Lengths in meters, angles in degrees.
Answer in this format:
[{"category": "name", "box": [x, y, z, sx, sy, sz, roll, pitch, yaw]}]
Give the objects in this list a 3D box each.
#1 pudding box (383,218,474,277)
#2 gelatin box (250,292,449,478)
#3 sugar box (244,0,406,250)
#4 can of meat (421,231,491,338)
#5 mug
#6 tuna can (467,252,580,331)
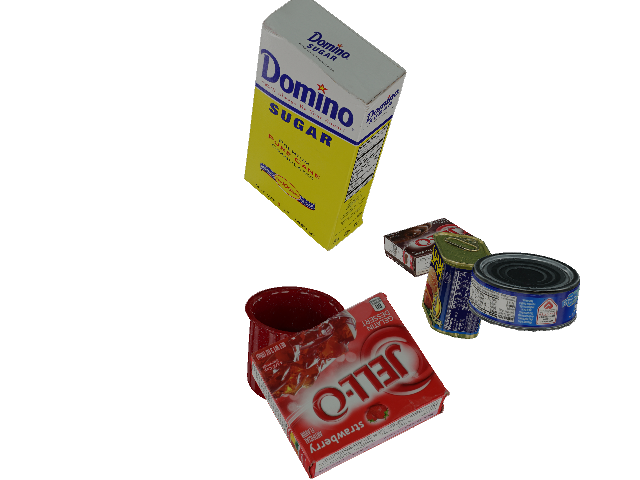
[{"category": "pudding box", "box": [0.165, 0.009, 1.595, 0.113, 0.039, 0.090, -18, 28, -21]}, {"category": "gelatin box", "box": [0.016, 0.080, 0.598, 0.089, 0.073, 0.030, -24, -28, -16]}, {"category": "sugar box", "box": [-0.003, -0.076, 0.736, 0.048, 0.093, 0.176, -42, -18, -25]}, {"category": "can of meat", "box": [0.144, 0.047, 1.136, 0.057, 0.084, 0.102, 7, 18, -5]}, {"category": "mug", "box": [-0.018, 0.104, 0.991, 0.117, 0.081, 0.093, 26, 32, 37]}, {"category": "tuna can", "box": [0.161, 0.039, 0.844, 0.086, 0.034, 0.086, 2, 20, -1]}]
